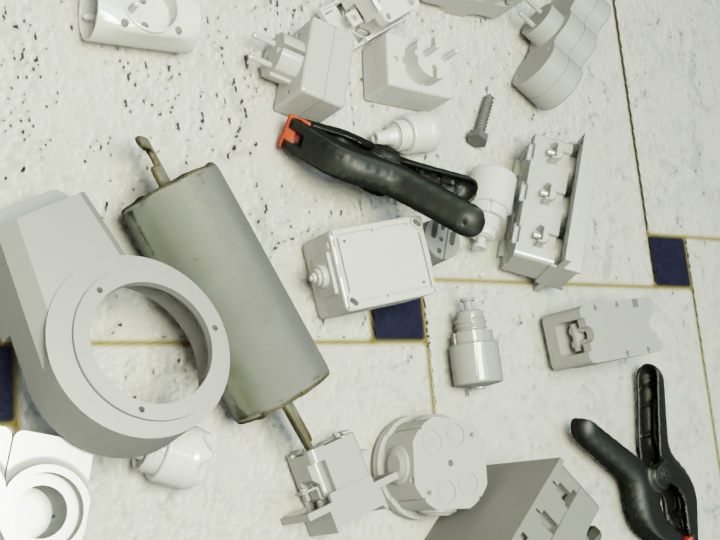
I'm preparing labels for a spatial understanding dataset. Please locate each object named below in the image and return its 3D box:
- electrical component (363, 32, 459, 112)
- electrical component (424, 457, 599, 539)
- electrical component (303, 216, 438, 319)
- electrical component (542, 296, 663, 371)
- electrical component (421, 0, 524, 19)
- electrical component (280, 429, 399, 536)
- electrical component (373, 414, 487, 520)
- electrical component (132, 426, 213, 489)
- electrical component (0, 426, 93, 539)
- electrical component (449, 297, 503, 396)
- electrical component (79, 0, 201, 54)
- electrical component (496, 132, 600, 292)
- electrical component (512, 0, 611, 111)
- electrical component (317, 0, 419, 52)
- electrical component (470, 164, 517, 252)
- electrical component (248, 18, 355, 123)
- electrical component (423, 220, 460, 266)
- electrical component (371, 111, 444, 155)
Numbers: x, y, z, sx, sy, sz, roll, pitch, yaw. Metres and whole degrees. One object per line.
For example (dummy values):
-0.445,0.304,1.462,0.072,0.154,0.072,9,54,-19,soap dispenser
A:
0.050,-0.168,0.883,0.066,0.077,0.047,6,74,-32,electrical component
0.087,0.230,0.784,0.060,0.105,0.186,48,58,-13,electrical component
0.000,0.000,0.820,0.096,0.061,0.061,-11,85,-29,electrical component
0.209,0.056,0.939,0.089,0.056,0.050,-6,81,-34,electrical component
0.096,-0.309,0.959,0.089,0.062,0.150,4,75,-32,electrical component
-0.019,0.153,0.776,0.081,0.042,0.063,-19,84,-36,electrical component
0.054,0.148,0.818,0.080,0.051,0.080,9,73,-31,electrical component
-0.132,0.119,0.711,0.062,0.043,0.043,22,67,-25,electrical component
-0.241,0.134,0.625,0.150,0.062,0.089,17,69,-28,electrical component
0.092,0.061,0.872,0.040,0.040,0.078,0,77,-33,electrical component
-0.160,-0.199,0.776,0.077,0.044,0.079,1,76,-33,electrical component
0.163,-0.053,0.932,0.063,0.078,0.121,16,68,-5,electrical component
0.176,-0.220,0.993,0.074,0.052,0.138,39,60,-19,electrical component
0.010,-0.214,0.878,0.081,0.064,0.042,-38,98,-34,electrical component
0.108,-0.053,0.912,0.040,0.040,0.078,24,66,-26,electrical component
-0.051,-0.160,0.834,0.077,0.047,0.065,19,68,-28,electrical component
0.053,-0.020,0.864,0.040,0.046,0.040,9,73,-31,electrical component
0.037,-0.111,0.886,0.061,0.035,0.035,-11,84,-32,electrical component
